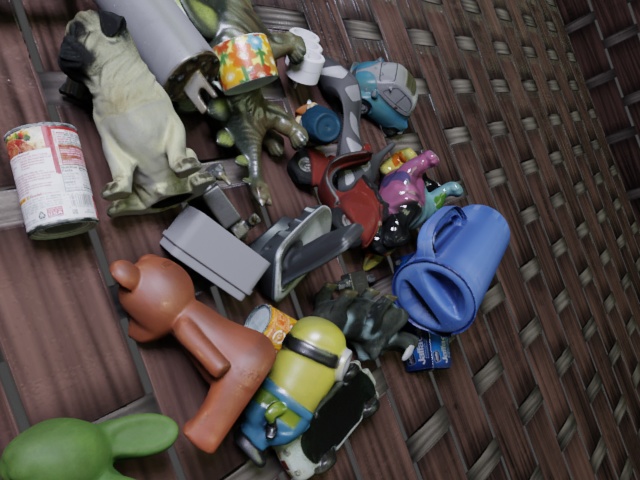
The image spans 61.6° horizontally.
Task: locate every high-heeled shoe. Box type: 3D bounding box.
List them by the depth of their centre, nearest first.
[{"bbox_3d":[0.020,-0.195,0.914,0.145,0.086,0.249,-38,85,-16],"label":"high-heeled shoe"}]

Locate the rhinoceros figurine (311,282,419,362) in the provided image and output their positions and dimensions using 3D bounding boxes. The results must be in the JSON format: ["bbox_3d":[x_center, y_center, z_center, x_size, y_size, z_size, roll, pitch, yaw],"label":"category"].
[{"bbox_3d":[0.072,0.127,0.797,0.190,0.073,0.112,19,84,-32],"label":"rhinoceros figurine"}]

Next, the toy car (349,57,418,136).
[{"bbox_3d":[0.130,-0.275,1.013,0.161,0.103,0.109,34,54,-30],"label":"toy car"}]

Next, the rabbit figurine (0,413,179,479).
[{"bbox_3d":[-0.190,0.220,0.470,0.170,0.121,0.159,61,36,-13],"label":"rabbit figurine"}]

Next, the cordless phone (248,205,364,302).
[{"bbox_3d":[-0.001,-0.002,0.708,0.088,0.184,0.146,55,44,-9],"label":"cordless phone"}]

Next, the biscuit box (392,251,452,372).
[{"bbox_3d":[0.177,0.124,0.932,0.059,0.063,0.202,11,67,-42],"label":"biscuit box"}]

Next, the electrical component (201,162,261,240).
[{"bbox_3d":[-0.116,-0.046,0.678,0.045,0.078,0.102,-36,99,-4],"label":"electrical component"}]

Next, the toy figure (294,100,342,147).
[{"bbox_3d":[-0.009,-0.181,0.826,0.058,0.155,0.064,2,106,-16],"label":"toy figure"}]

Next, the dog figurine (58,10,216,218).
[{"bbox_3d":[-0.203,-0.134,0.593,0.121,0.172,0.190,-19,83,-20],"label":"dog figurine"}]

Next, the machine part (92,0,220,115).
[{"bbox_3d":[-0.192,-0.246,0.615,0.079,0.079,0.243,-25,75,-48],"label":"machine part"}]

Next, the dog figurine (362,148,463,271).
[{"bbox_3d":[0.120,-0.053,0.922,0.219,0.192,0.108,-43,114,-10],"label":"dog figurine"}]

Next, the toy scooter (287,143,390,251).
[{"bbox_3d":[0.048,-0.081,0.828,0.135,0.075,0.184,-31,82,-18],"label":"toy scooter"}]

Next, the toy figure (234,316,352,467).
[{"bbox_3d":[-0.034,0.175,0.641,0.180,0.082,0.089,-48,122,-11],"label":"toy figure"}]

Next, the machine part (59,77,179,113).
[{"bbox_3d":[-0.233,-0.173,0.644,0.138,0.039,0.084,23,54,-37],"label":"machine part"}]

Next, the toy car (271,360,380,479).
[{"bbox_3d":[0.015,0.238,0.727,0.202,0.056,0.073,-33,93,-49],"label":"toy car"}]

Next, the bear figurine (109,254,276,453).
[{"bbox_3d":[-0.150,0.109,0.578,0.196,0.120,0.132,33,93,-2],"label":"bear figurine"}]

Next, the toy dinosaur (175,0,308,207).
[{"bbox_3d":[-0.121,-0.269,0.747,0.198,0.105,0.471,5,71,-44],"label":"toy dinosaur"}]

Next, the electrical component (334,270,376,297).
[{"bbox_3d":[0.060,0.082,0.857,0.094,0.021,0.063,-9,82,-47],"label":"electrical component"}]
